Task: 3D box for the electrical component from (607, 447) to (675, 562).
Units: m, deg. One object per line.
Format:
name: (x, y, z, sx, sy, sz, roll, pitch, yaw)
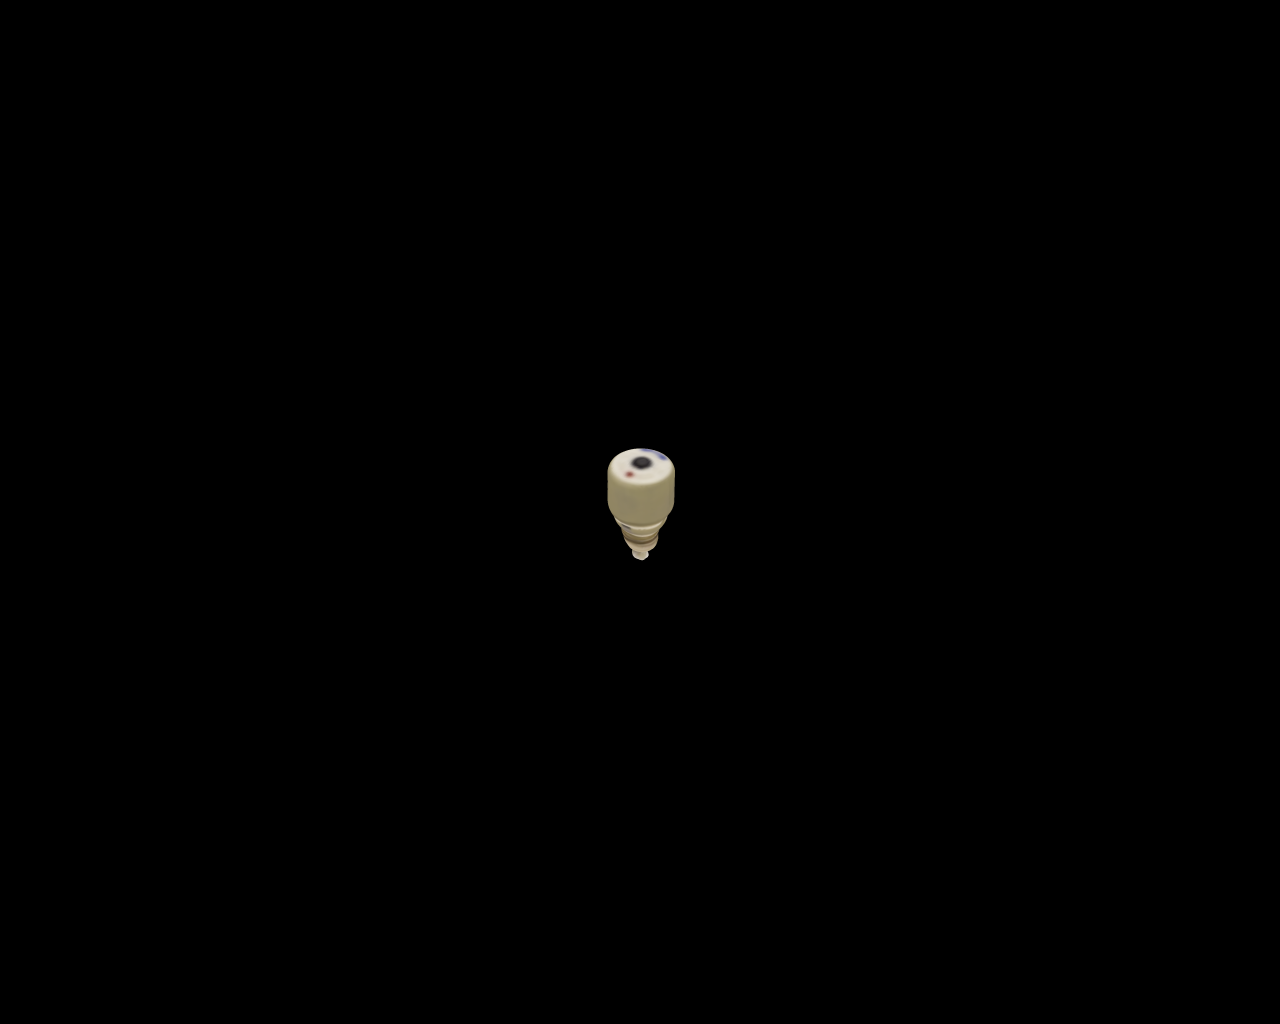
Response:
electrical component: (0.001, -0.003, 0.650, 0.040, 0.078, 0.040, 0, 39, 0)
